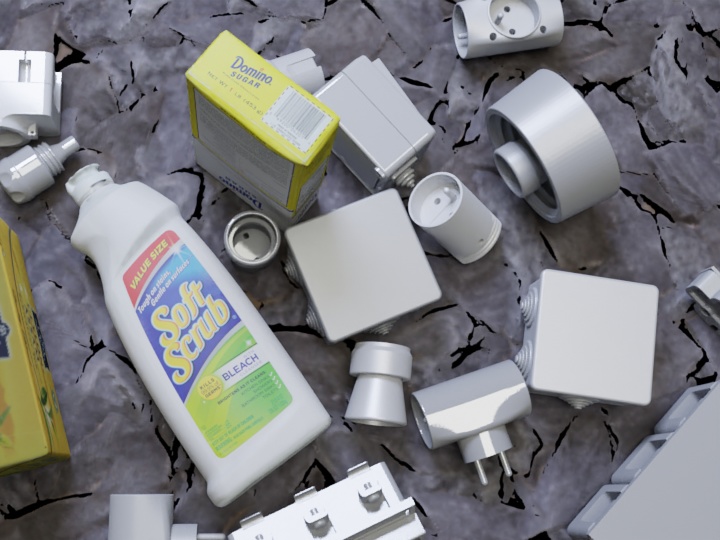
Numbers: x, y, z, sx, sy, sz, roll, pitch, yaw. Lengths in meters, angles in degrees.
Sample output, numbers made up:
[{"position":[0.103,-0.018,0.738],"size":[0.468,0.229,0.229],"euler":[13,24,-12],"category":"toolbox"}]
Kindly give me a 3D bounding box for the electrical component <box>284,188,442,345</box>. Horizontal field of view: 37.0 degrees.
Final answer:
[{"position":[0.000,0.000,0.784],"size":[0.100,0.048,0.099],"euler":[-22,82,-10],"category":"electrical component"}]

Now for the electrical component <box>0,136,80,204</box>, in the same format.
[{"position":[-0.232,-0.076,0.781],"size":[0.061,0.035,0.035],"euler":[-36,85,-15],"category":"electrical component"}]

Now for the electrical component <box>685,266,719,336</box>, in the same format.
[{"position":[0.295,0.022,0.810],"size":[0.057,0.058,0.078],"euler":[-43,86,-10],"category":"electrical component"}]

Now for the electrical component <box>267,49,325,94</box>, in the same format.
[{"position":[-0.055,-0.144,0.813],"size":[0.046,0.040,0.040],"euler":[-24,82,-17],"category":"electrical component"}]

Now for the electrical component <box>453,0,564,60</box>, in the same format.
[{"position":[0.112,-0.209,0.842],"size":[0.077,0.044,0.079],"euler":[-10,79,-8],"category":"electrical component"}]

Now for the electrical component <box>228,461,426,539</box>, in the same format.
[{"position":[-0.023,0.186,0.736],"size":[0.121,0.078,0.063],"euler":[-24,60,-11],"category":"electrical component"}]

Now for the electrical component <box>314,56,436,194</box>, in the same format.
[{"position":[0.014,-0.103,0.800],"size":[0.061,0.061,0.096],"euler":[-42,86,-12],"category":"electrical component"}]

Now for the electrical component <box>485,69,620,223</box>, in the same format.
[{"position":[0.134,-0.085,0.790],"size":[0.060,0.108,0.108],"euler":[-32,84,-5],"category":"electrical component"}]

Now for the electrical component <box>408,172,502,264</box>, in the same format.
[{"position":[0.074,-0.034,0.791],"size":[0.043,0.081,0.043],"euler":[-15,59,27],"category":"electrical component"}]

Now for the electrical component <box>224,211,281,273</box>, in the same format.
[{"position":[-0.078,-0.018,0.780],"size":[0.040,0.046,0.040],"euler":[1,79,-6],"category":"electrical component"}]

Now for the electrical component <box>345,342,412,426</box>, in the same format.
[{"position":[0.014,0.082,0.771],"size":[0.045,0.045,0.055],"euler":[7,77,-5],"category":"electrical component"}]

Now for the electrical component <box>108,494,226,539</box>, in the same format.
[{"position":[-0.132,0.192,0.733],"size":[0.079,0.043,0.077],"euler":[1,79,-7],"category":"electrical component"}]

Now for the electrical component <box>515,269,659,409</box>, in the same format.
[{"position":[0.167,0.052,0.793],"size":[0.100,0.048,0.099],"euler":[9,78,-5],"category":"electrical component"}]

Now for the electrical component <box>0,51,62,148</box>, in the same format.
[{"position":[-0.265,-0.123,0.778],"size":[0.089,0.050,0.055],"euler":[0,79,-7],"category":"electrical component"}]

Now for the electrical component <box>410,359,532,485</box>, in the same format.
[{"position":[0.086,0.114,0.774],"size":[0.077,0.043,0.079],"euler":[-18,82,-10],"category":"electrical component"}]

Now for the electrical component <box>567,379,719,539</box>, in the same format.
[{"position":[0.234,0.164,0.772],"size":[0.089,0.061,0.150],"euler":[44,77,3],"category":"electrical component"}]
